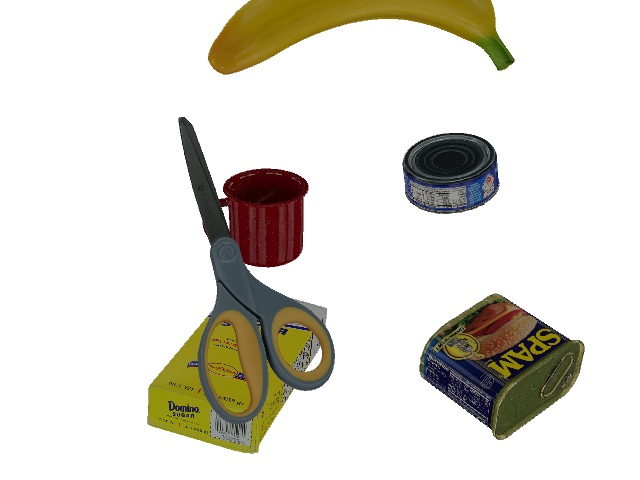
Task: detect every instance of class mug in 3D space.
[{"bbox_3d":[-0.071,-0.022,1.173,0.117,0.081,0.093,-6,29,-12],"label":"mug"}]

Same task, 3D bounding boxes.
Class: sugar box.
[{"bbox_3d":[-0.064,0.101,0.890,0.093,0.048,0.176,14,31,12],"label":"sugar box"}]

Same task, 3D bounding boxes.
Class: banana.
[{"bbox_3d":[0.027,-0.137,0.638,0.197,0.069,0.037,-5,-15,-18],"label":"banana"}]

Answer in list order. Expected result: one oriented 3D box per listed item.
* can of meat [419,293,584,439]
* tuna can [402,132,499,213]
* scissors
[{"bbox_3d":[0.141,0.095,0.837,0.101,0.057,0.084,-27,45,-32],"label":"can of meat"},{"bbox_3d":[0.117,-0.062,0.963,0.086,0.034,0.086,-7,36,5],"label":"tuna can"},{"bbox_3d":[-0.042,0.016,0.687,0.096,0.202,0.016,0,-15,-13],"label":"scissors"}]
